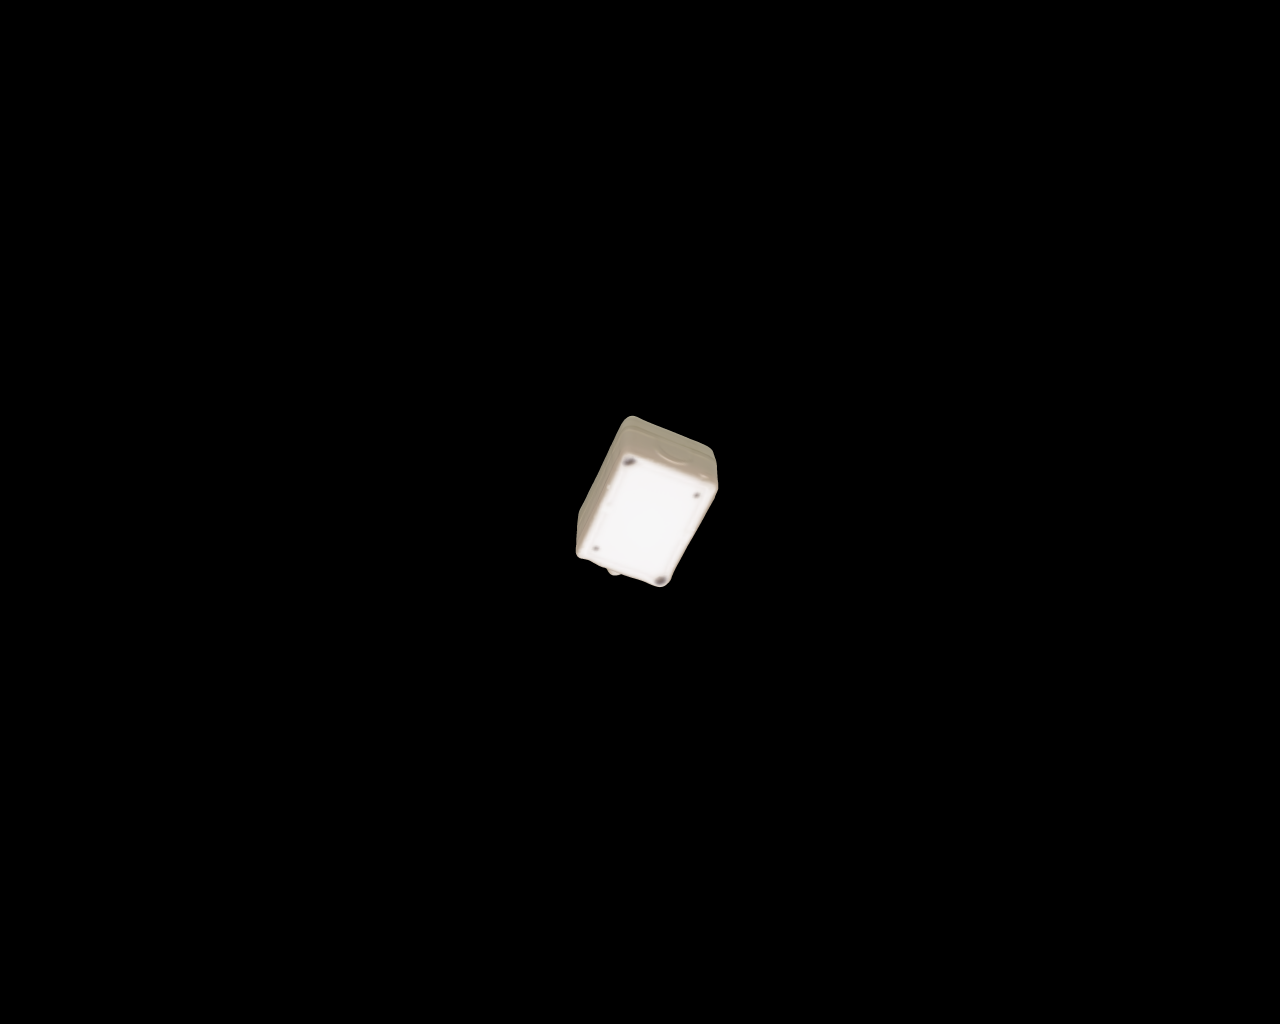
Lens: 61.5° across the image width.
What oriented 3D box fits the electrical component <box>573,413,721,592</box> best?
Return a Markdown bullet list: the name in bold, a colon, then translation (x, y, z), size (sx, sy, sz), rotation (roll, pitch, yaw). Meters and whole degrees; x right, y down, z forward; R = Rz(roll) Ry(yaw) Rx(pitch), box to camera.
- **electrical component**: translation (0.001, -0.003, 0.650), size (0.062, 0.096, 0.061), rotation (21, 28, -12)
